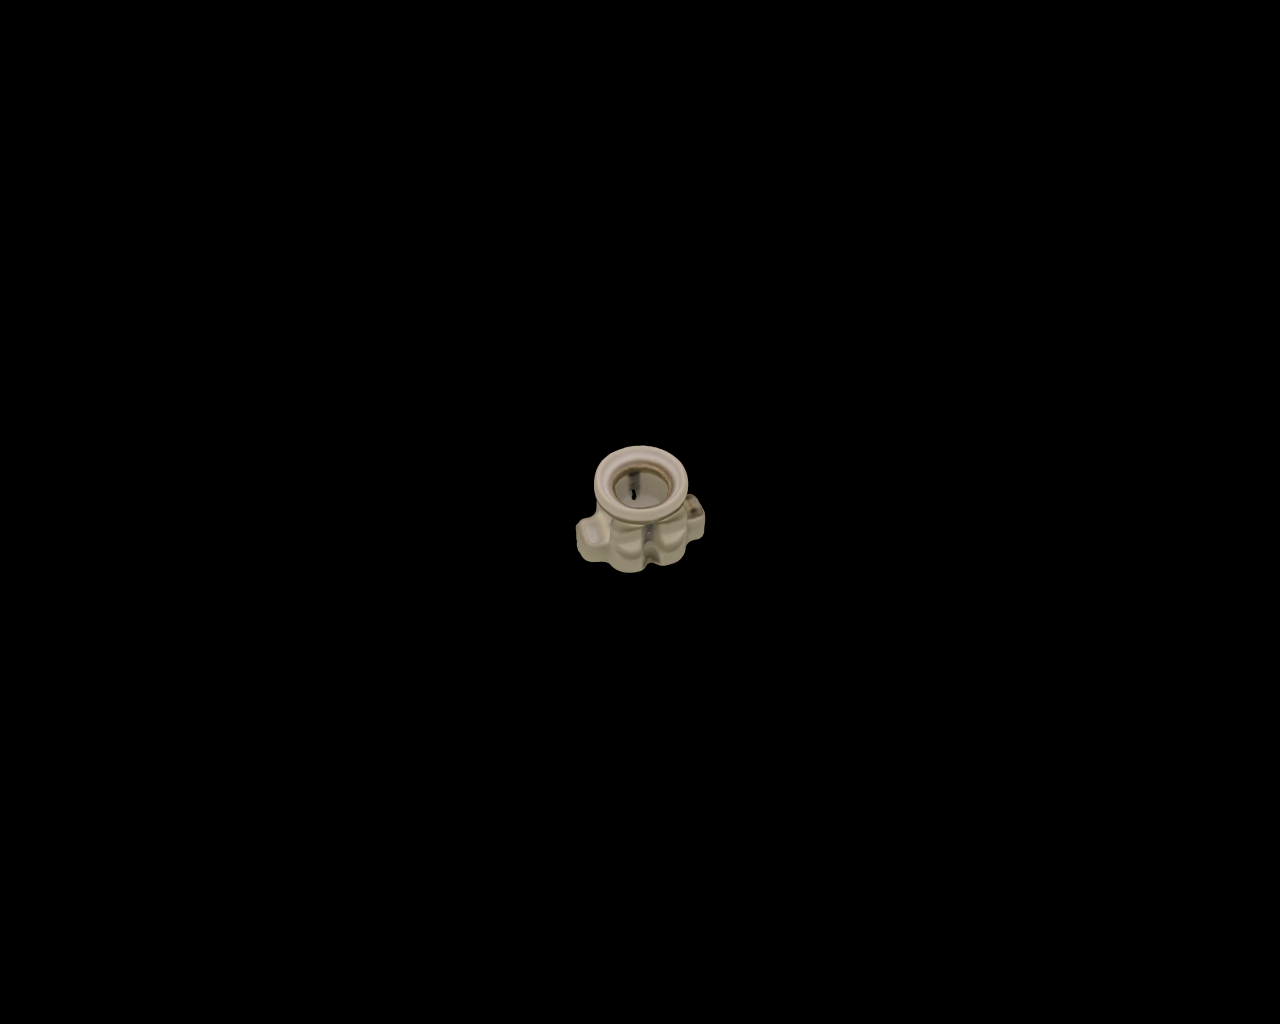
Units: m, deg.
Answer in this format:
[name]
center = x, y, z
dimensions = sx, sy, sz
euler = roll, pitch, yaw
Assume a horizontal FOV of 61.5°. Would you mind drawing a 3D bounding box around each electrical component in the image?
[electrical component]
center = 0.001, -0.003, 0.650
dimensions = 0.078, 0.058, 0.056
euler = -12, -39, -10
